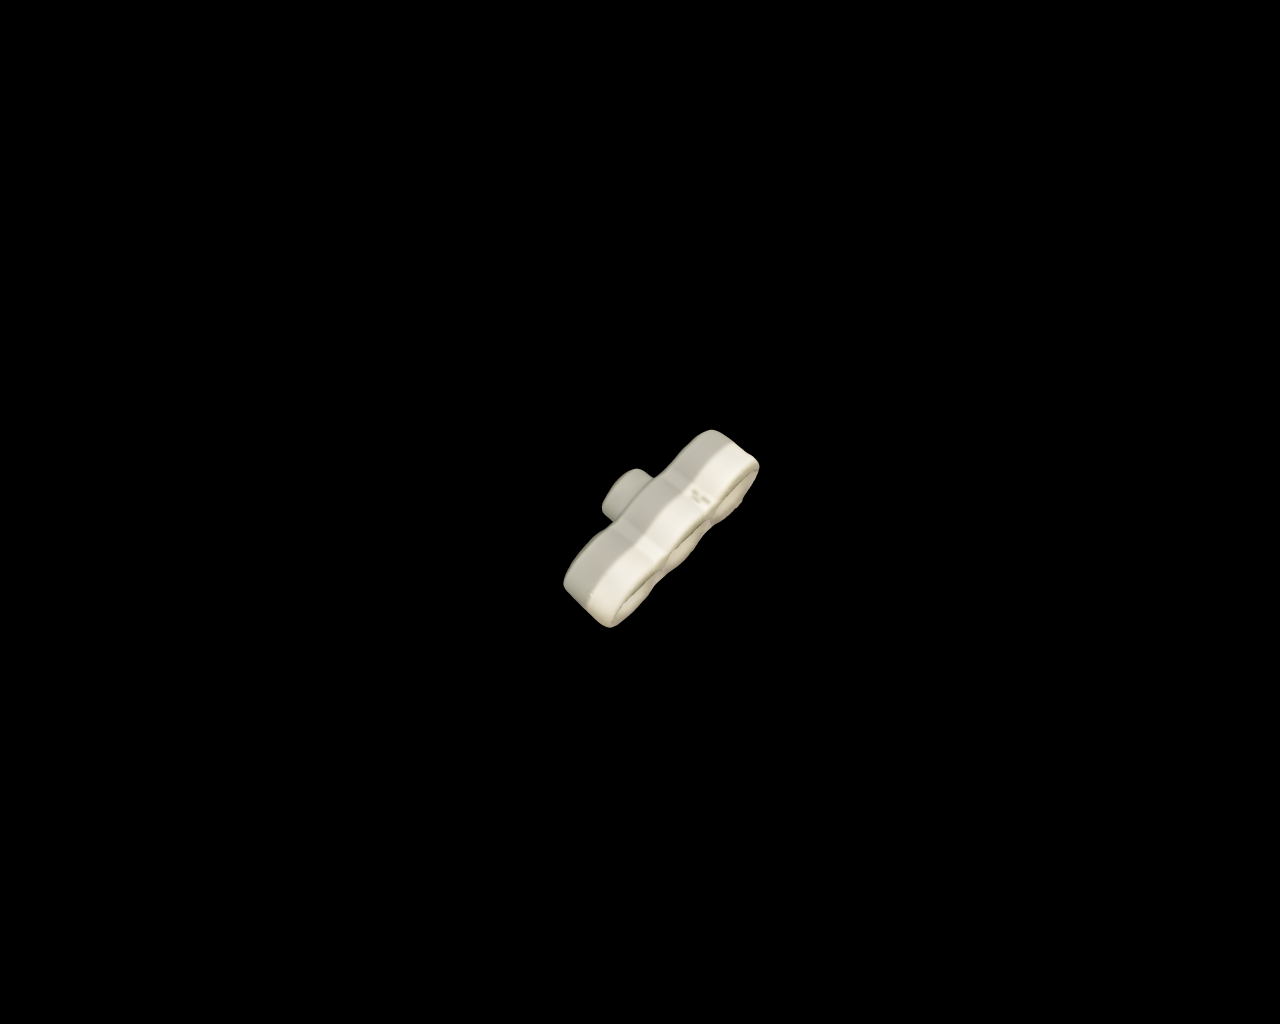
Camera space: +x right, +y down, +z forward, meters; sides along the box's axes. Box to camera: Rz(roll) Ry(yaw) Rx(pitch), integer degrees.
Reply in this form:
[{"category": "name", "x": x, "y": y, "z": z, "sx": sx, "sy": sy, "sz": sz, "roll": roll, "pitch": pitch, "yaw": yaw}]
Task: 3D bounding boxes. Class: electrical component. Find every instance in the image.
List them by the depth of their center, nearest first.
[{"category": "electrical component", "x": 0.001, "y": -0.003, "z": 0.650, "sx": 0.074, "sy": 0.138, "sz": 0.052, "roll": 41, "pitch": -15, "yaw": 14}]
